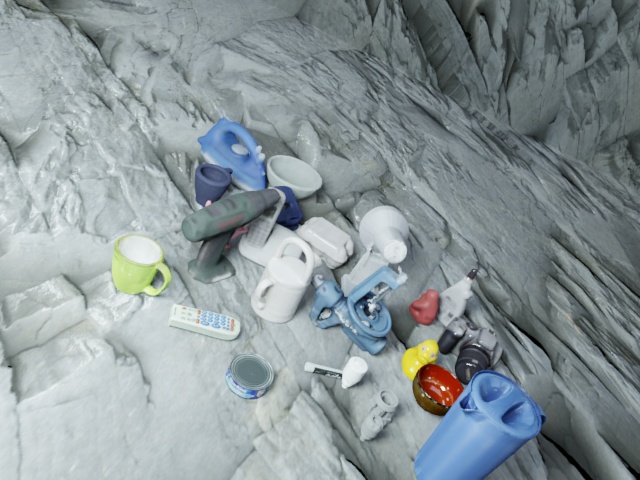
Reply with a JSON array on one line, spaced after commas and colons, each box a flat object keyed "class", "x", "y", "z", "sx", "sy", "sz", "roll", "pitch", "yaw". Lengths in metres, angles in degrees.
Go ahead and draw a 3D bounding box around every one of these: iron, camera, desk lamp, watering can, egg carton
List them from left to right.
[{"class": "iron", "x": -0.217, "y": -0.243, "z": 1.585, "sx": 0.257, "sy": 0.141, "sz": 0.119, "roll": 41, "pitch": 36, "yaw": 21}, {"class": "watering can", "x": -0.066, "y": 0.072, "z": 1.213, "sx": 0.101, "sy": 0.194, "sz": 0.173, "roll": 29, "pitch": 33, "yaw": 4}, {"class": "egg carton", "x": 0.014, "y": 0.005, "z": 1.473, "sx": 0.150, "sy": 0.069, "sz": 0.107, "roll": 33, "pitch": 34, "yaw": 9}, {"class": "desk lamp", "x": 0.140, "y": 0.047, "z": 1.373, "sx": 0.118, "sy": 0.213, "sz": 0.203, "roll": 19, "pitch": 34, "yaw": -12}, {"class": "camera", "x": 0.350, "y": 0.259, "z": 1.333, "sx": 0.143, "sy": 0.100, "sz": 0.137, "roll": 33, "pitch": 34, "yaw": 9}]

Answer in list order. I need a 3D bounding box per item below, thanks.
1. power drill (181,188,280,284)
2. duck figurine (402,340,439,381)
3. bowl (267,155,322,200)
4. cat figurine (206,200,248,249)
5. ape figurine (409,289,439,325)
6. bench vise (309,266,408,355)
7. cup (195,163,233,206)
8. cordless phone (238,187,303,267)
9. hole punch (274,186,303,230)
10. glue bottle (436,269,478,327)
[{"class": "power drill", "x": -0.200, "y": -0.012, "z": 1.221, "sx": 0.075, "sy": 0.208, "sz": 0.230, "roll": 43, "pitch": 37, "yaw": 23}, {"class": "duck figurine", "x": 0.233, "y": 0.256, "z": 1.271, "sx": 0.077, "sy": 0.086, "sz": 0.105, "roll": 35, "pitch": 34, "yaw": 13}, {"class": "bowl", "x": -0.083, "y": -0.166, "z": 1.634, "sx": 0.168, "sy": 0.074, "sz": 0.167, "roll": 18, "pitch": 34, "yaw": -13}, {"class": "cat figurine", "x": -0.228, "y": -0.038, "z": 1.319, "sx": 0.127, "sy": 0.117, "sz": 0.067, "roll": 44, "pitch": 37, "yaw": 24}, {"class": "ape figurine", "x": 0.265, "y": 0.159, "z": 1.419, "sx": 0.078, "sy": 0.092, "sz": 0.076, "roll": 13, "pitch": 36, "yaw": -20}, {"class": "bench vise", "x": 0.079, "y": 0.128, "z": 1.216, "sx": 0.207, "sy": 0.219, "sz": 0.121, "roll": 22, "pitch": 33, "yaw": -7}, {"class": "cup", "x": -0.270, "y": -0.135, "z": 1.444, "sx": 0.091, "sy": 0.095, "sz": 0.118, "roll": 36, "pitch": 34, "yaw": 14}, {"class": "cordless phone", "x": -0.097, "y": -0.023, "z": 1.329, "sx": 0.147, "sy": 0.185, "sz": 0.094, "roll": 24, "pitch": 33, "yaw": -5}, {"class": "hole punch", "x": -0.100, "y": -0.080, "z": 1.490, "sx": 0.109, "sy": 0.091, "sz": 0.101, "roll": -15, "pitch": 51, "yaw": -46}, {"class": "glue bottle", "x": 0.345, "y": 0.137, "z": 1.430, "sx": 0.037, "sy": 0.173, "sz": 0.078, "roll": -15, "pitch": 51, "yaw": -45}]
